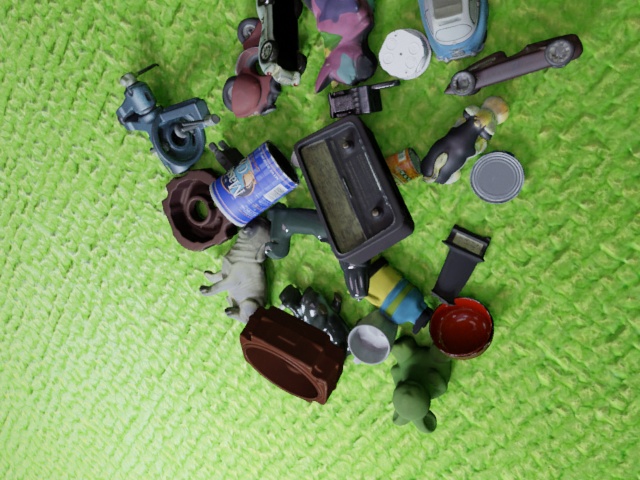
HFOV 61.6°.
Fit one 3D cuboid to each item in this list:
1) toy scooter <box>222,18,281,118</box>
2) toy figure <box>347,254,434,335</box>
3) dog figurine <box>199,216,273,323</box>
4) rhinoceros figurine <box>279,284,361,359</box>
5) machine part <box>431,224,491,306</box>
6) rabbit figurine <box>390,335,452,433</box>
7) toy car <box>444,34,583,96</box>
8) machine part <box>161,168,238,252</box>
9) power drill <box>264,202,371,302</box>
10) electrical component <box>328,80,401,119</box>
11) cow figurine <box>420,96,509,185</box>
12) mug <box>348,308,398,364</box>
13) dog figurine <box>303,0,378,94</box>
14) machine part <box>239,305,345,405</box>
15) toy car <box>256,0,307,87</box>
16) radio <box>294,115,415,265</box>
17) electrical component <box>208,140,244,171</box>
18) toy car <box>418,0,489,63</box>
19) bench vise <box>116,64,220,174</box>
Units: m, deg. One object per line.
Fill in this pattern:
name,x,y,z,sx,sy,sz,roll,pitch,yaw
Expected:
toy scooter,-0.100,-0.303,0.982,0.135,0.075,0.183,21,109,15
toy figure,0.130,0.093,1.001,0.180,0.082,0.089,35,97,18
dog figurine,-0.130,0.063,1.104,0.190,0.121,0.172,-44,119,12
rhinoceros figurine,0.001,0.158,1.086,0.190,0.073,0.112,42,131,2
machine part,0.241,0.047,0.946,0.084,0.039,0.138,22,92,8
rabbit figurine,0.170,0.273,0.987,0.121,0.170,0.159,10,109,21
toy car,0.287,-0.263,0.814,0.202,0.089,0.053,-11,103,28
machine part,-0.246,-0.065,1.129,0.180,0.056,0.179,7,107,23
power drill,-0.002,-0.003,0.995,0.207,0.086,0.232,-4,80,37
electrical component,0.080,-0.241,0.921,0.119,0.075,0.047,-4,104,22
cow figurine,0.229,-0.161,0.866,0.068,0.098,0.167,45,119,12
mug,0.106,0.184,1.024,0.081,0.107,0.109,30,120,13
dog figurine,0.020,-0.360,0.893,0.192,0.108,0.219,26,117,14
machine part,-0.057,0.233,1.071,0.201,0.087,0.201,25,150,16
toy car,-0.068,-0.349,0.907,0.056,0.073,0.201,-24,63,46
radio,0.057,-0.086,0.902,0.131,0.073,0.229,-27,71,17
electrical component,-0.177,-0.158,1.064,0.021,0.063,0.094,-42,88,28
toy car,0.198,-0.357,0.816,0.109,0.103,0.161,-2,104,25
bench vise,-0.286,-0.236,1.045,0.241,0.129,0.223,-1,114,43
